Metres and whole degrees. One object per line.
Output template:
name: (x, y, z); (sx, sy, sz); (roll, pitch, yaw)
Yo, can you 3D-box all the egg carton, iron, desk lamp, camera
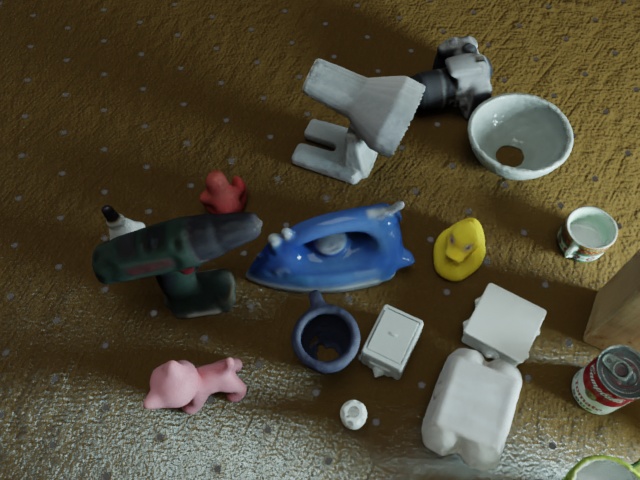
egg carton: (0.201, 0.221, 0.760); (0.107, 0.069, 0.150); (19, 65, 13)
iron: (0.008, 0.003, 0.845); (0.258, 0.141, 0.118); (-12, 62, -3)
desk lamp: (0.053, -0.184, 0.901); (0.203, 0.214, 0.118); (18, 64, 12)
camera: (0.223, -0.289, 1.012); (0.137, 0.101, 0.143); (-10, 62, -2)

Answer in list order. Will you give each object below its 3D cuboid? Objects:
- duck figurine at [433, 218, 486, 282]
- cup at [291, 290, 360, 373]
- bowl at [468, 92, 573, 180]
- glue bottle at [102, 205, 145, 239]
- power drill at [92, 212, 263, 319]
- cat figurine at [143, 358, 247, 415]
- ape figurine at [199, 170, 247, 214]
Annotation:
duck figurine: (0.216, 0.002, 0.866); (0.077, 0.086, 0.105); (27, 67, 16)
cup: (0.006, 0.137, 0.800); (0.091, 0.095, 0.117); (-14, 62, -4)
bowl: (0.325, -0.160, 0.953); (0.167, 0.075, 0.167); (-1, 62, 2)
glue bottle: (-0.281, -0.003, 0.844); (0.078, 0.173, 0.037); (-4, 62, 1)
power drill: (-0.181, 0.035, 0.799); (0.229, 0.208, 0.075); (-9, 62, -2)
cat figurine: (-0.170, 0.188, 0.769); (0.128, 0.118, 0.067); (-18, 62, -6)
ape figurine: (-0.158, -0.079, 0.924); (0.078, 0.092, 0.076); (-11, 62, -3)
